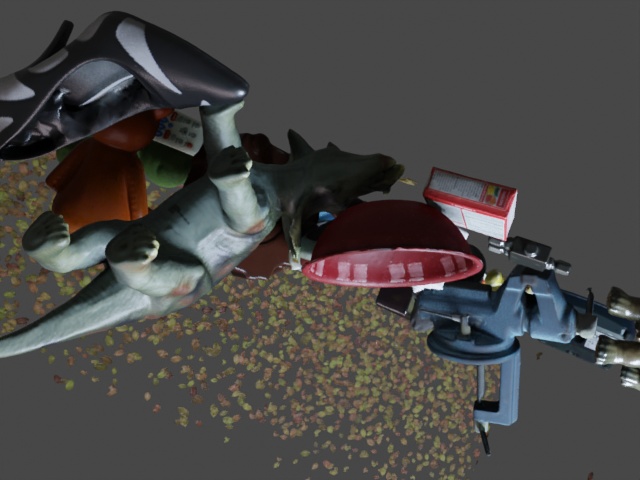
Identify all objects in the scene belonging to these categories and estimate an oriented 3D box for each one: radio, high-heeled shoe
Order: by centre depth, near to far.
[{"bbox_3d":[-0.182,-0.106,0.448,0.249,0.145,0.086,22,177,27],"label":"high-heeled shoe"},{"bbox_3d":[0.195,0.105,1.192,0.073,0.131,0.229,21,175,19],"label":"radio"}]

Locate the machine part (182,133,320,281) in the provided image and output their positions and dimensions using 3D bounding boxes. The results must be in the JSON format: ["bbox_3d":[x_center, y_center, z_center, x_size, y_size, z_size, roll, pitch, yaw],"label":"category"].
[{"bbox_3d":[-0.082,-0.038,0.640,0.179,0.179,0.056,25,172,-29],"label":"machine part"}]

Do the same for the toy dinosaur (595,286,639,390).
[{"bbox_3d":[0.450,0.144,0.600,0.471,0.105,0.199,20,175,-43],"label":"toy dinosaur"}]

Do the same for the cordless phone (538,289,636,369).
[{"bbox_3d":[0.412,0.129,0.878,0.147,0.088,0.184,22,-173,12],"label":"cordless phone"}]

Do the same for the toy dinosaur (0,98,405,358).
[{"bbox_3d":[-0.121,0.002,0.506,0.131,0.405,0.192,51,171,33],"label":"toy dinosaur"}]

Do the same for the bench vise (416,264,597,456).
[{"bbox_3d":[0.237,0.145,0.702,0.224,0.240,0.129,2,-166,18],"label":"bench vise"}]

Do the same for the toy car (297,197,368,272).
[{"bbox_3d":[-0.002,-0.002,0.778,0.162,0.103,0.109,-27,141,35],"label":"toy car"}]

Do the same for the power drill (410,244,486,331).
[{"bbox_3d":[0.129,0.055,0.829,0.207,0.086,0.232,35,147,-1],"label":"power drill"}]

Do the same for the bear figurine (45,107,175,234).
[{"bbox_3d":[-0.237,-0.098,0.622,0.120,0.195,0.132,19,-173,-6],"label":"bear figurine"}]

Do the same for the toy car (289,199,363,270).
[{"bbox_3d":[0.039,-0.006,0.658,0.074,0.056,0.202,13,-157,31],"label":"toy car"}]

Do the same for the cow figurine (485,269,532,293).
[{"bbox_3d":[0.289,0.092,0.817,0.098,0.068,0.167,26,159,-17],"label":"cow figurine"}]

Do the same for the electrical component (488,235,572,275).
[{"bbox_3d":[0.238,0.016,0.609,0.094,0.021,0.063,22,175,20],"label":"electrical component"}]

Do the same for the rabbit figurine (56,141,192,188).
[{"bbox_3d":[-0.249,-0.118,0.752,0.170,0.121,0.159,28,-174,12],"label":"rabbit figurine"}]
